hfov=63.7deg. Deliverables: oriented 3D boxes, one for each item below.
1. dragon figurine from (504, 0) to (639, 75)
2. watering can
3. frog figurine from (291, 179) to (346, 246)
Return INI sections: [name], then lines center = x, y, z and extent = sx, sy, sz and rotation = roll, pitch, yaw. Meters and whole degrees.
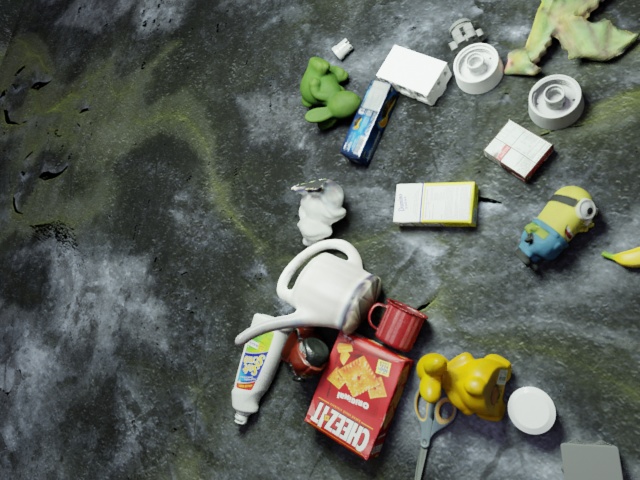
[dragon figurine]
center = 0.570, -0.488, 1.086
extent = 0.407, 0.122, 0.244
rotation = -28, 81, 20
[watering can]
center = -0.006, 0.135, 1.121
extent = 0.226, 0.101, 0.354
rotation = 23, 55, 26
[frog figurine]
center = 0.004, -0.063, 1.243
extent = 0.137, 0.124, 0.157
rotation = 0, 111, 37
